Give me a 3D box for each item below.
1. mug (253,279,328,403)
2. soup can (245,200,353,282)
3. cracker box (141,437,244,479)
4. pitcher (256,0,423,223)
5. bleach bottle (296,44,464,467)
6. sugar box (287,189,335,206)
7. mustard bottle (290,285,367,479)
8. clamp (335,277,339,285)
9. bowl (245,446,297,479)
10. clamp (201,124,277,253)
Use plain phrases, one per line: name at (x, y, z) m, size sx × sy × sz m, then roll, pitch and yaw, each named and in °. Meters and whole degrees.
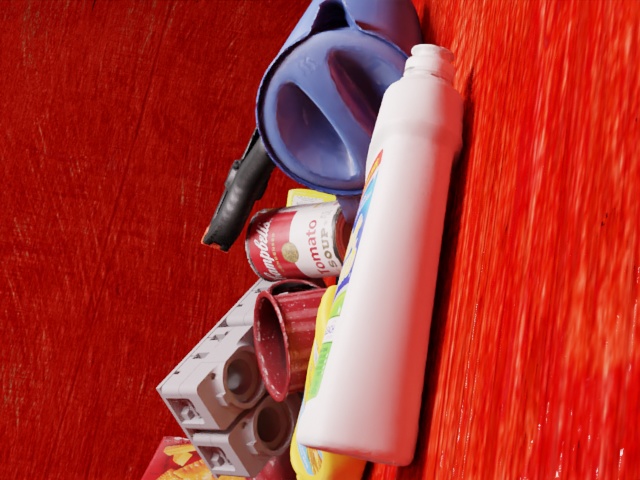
mug at (-0.008, 0.076, 0.902) m, size 0.117 × 0.081 × 0.093 m, roll -119°, pitch 29°, yaw -46°
soup can at (-0.006, 0.001, 0.945) m, size 0.068 × 0.102 × 0.068 m, roll 8°, pitch -101°, yaw -50°
cracker box at (-0.134, 0.319, 1.244) m, size 0.213 × 0.164 × 0.072 m, roll -69°, pitch -12°, yaw -69°
pitcher at (0.029, -0.134, 0.899) m, size 0.149 × 0.145 × 0.242 m, roll -50°, pitch 12°, yaw 25°
bleach bottle at (0.044, 0.006, 0.645) m, size 0.102 × 0.068 × 0.251 m, roll 112°, pitch 170°, yaw -78°
sugar box at (0.003, -0.015, 1.251) m, size 0.176 × 0.093 × 0.048 m, roll 108°, pitch 171°, yaw -77°
mustard bottle at (0.013, 0.134, 0.811) m, size 0.096 × 0.058 × 0.192 m, roll -106°, pitch 22°, yaw -50°
clamp at (0.027, -0.008, 1.037) m, size 0.210 × 0.036 × 0.164 m, roll 108°, pitch 154°, yaw -54°
bowl at (-0.034, 0.197, 1.057) m, size 0.162 × 0.055 × 0.162 m, roll -53°, pitch 23°, yaw 34°
clamp at (-0.060, -0.063, 0.955) m, size 0.172 × 0.039 × 0.120 m, roll -55°, pitch 9°, yaw 41°
